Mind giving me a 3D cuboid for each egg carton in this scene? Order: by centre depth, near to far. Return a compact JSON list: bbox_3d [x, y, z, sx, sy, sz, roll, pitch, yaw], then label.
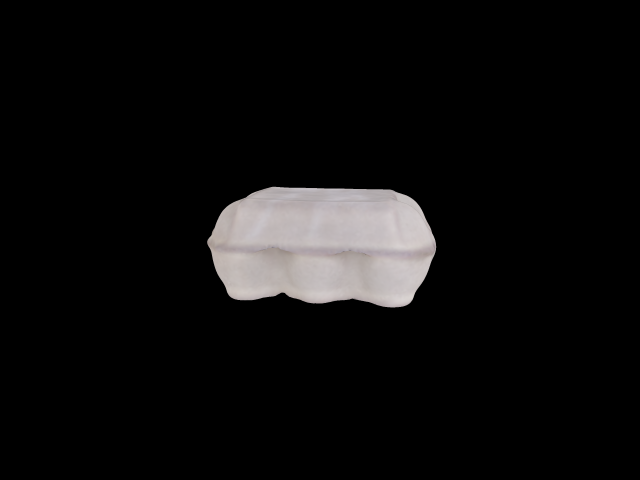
[{"bbox_3d":[0.004,0.001,0.400,0.150,0.069,0.107,1,11,7],"label":"egg carton"}]
